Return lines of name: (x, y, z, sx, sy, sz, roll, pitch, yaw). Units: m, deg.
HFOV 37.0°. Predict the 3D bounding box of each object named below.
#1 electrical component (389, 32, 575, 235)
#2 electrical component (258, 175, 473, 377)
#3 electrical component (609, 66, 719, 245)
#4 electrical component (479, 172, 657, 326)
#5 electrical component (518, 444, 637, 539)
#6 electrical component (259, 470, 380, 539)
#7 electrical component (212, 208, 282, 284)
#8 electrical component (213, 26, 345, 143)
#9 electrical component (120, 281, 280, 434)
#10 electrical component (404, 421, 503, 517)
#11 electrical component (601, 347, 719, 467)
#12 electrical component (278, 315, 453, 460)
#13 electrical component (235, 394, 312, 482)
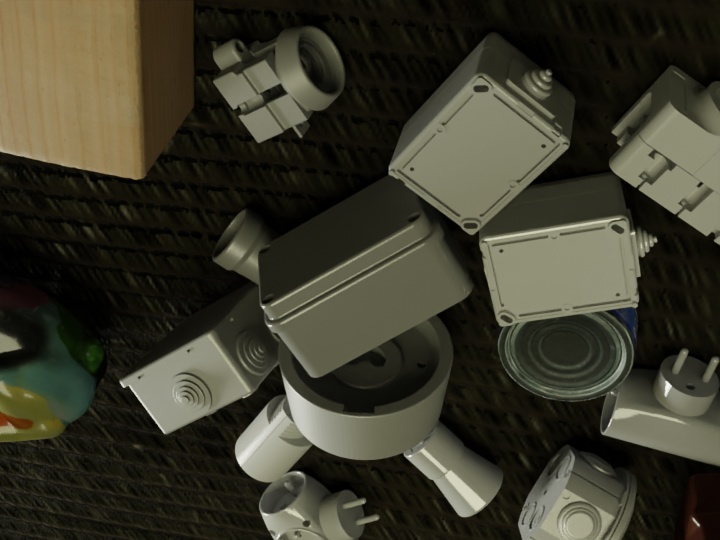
electrical component: (0.070, -0.079, 0.577, 0.062, 0.061, 0.096, 35, 128, -13)
electrical component: (0.000, 0.000, 0.629, 0.113, 0.078, 0.057, -29, 119, 10)
electrical component: (0.185, -0.060, 0.566, 0.089, 0.050, 0.055, 32, 128, -9)
electrical component: (0.120, -0.015, 0.616, 0.096, 0.061, 0.061, -9, 123, 12)
electrical component: (0.147, 0.162, 0.727, 0.051, 0.080, 0.080, 30, 128, -1)
electrical component: (-0.023, 0.190, 0.817, 0.079, 0.044, 0.077, -22, 118, 28)
electrical component: (-0.064, -0.011, 0.681, 0.046, 0.040, 0.040, 34, 128, -18)
electrical component: (-0.042, -0.106, 0.599, 0.055, 0.048, 0.066, -18, 120, 35)
electrical component: (-0.093, 0.055, 0.702, 0.100, 0.099, 0.048, -28, 102, 31)
electrical component: (0.063, 0.136, 0.755, 0.065, 0.044, 0.044, 44, 125, -12)
electrical component: (0.199, 0.080, 0.672, 0.077, 0.043, 0.079, 15, 129, 5)
electrical component: (0.004, 0.070, 0.683, 0.108, 0.108, 0.060, 8, 134, 10)
electrical component: (-0.052, 0.112, 0.767, 0.043, 0.043, 0.081, 32, 128, -9)
